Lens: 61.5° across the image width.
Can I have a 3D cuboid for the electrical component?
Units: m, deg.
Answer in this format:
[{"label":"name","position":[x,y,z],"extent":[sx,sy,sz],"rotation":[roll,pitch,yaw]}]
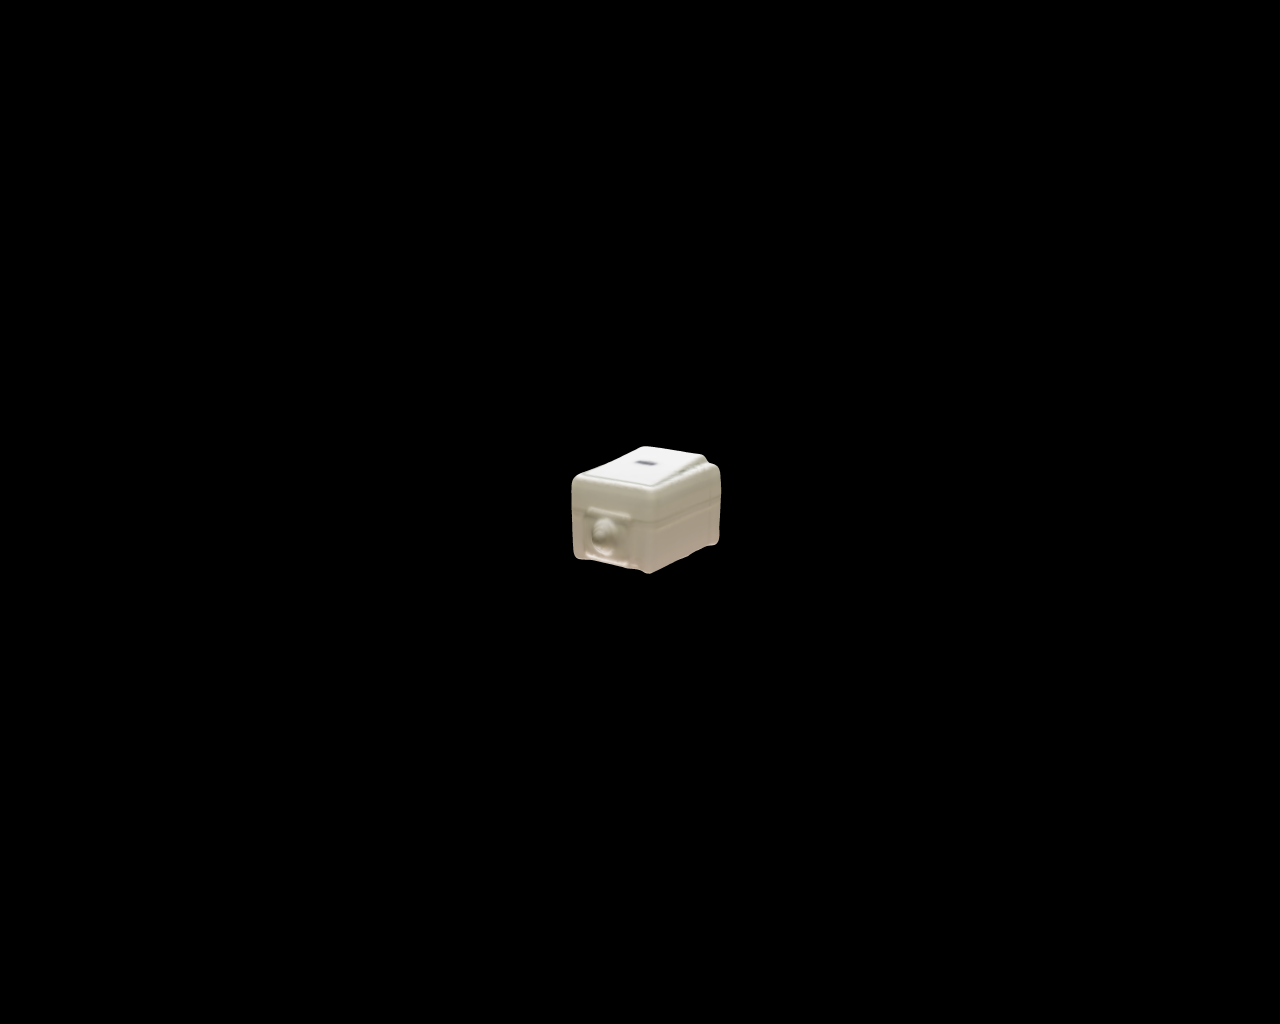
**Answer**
[{"label":"electrical component","position":[0.001,-0.003,0.650],"extent":[0.062,0.061,0.096],"rotation":[11,19,34]}]
